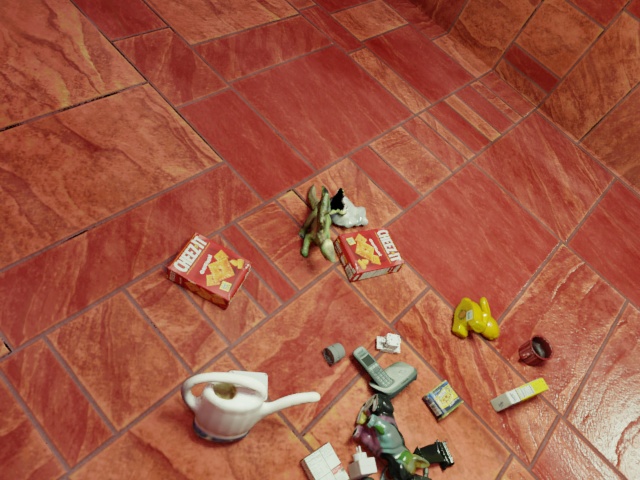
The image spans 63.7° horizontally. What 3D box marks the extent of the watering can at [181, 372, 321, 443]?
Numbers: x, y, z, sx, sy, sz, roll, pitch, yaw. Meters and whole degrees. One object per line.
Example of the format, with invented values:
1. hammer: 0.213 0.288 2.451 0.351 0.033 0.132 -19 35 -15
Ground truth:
1. watering can: -0.191 0.434 1.329 0.347 0.219 0.106 14 33 -12

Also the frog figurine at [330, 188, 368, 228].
1. frog figurine: 0.101 -0.101 1.931 0.157 0.122 0.140 37 19 -45

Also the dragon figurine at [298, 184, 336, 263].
1. dragon figurine: 0.005 -0.090 1.782 0.122 0.237 0.419 3 57 -15
